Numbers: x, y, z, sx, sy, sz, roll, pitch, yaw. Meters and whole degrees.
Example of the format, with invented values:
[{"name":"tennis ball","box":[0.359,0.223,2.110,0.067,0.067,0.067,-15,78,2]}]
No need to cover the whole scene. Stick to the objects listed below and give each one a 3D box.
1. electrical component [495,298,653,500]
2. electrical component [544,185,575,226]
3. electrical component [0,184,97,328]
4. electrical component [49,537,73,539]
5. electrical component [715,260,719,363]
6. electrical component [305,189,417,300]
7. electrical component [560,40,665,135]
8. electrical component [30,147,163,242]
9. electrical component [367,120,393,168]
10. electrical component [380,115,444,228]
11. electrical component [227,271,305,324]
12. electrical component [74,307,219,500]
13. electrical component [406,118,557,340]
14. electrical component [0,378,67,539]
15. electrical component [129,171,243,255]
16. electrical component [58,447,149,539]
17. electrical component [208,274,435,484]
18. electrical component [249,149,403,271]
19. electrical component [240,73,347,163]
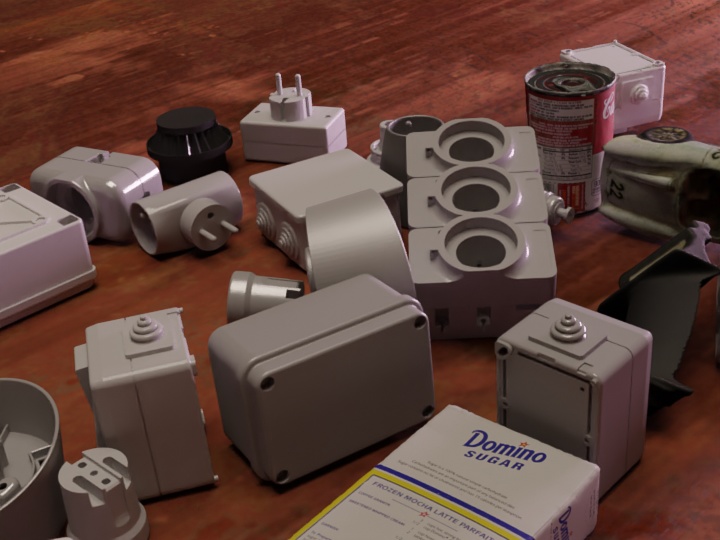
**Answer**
[{"name":"electrical component","box":[0.112,0.060,0.556,0.062,0.096,0.061,22,39,38]},{"name":"electrical component","box":[0.124,-0.050,0.807,0.078,0.040,0.040,20,37,36]},{"name":"electrical component","box":[-0.267,-0.009,0.776,0.109,0.056,0.109,-28,36,-35]},{"name":"electrical component","box":[-0.164,0.167,0.455,0.100,0.048,0.099,-8,29,-5]},{"name":"electrical component","box":[0.250,0.017,0.655,0.059,0.053,0.095,5,31,16]},{"name":"electrical component","box":[0.000,0.000,0.680,0.064,0.099,0.099,-11,29,3]},{"name":"electrical component","box":[0.228,-0.160,0.965,0.062,0.061,0.096,-14,31,-16]},{"name":"electrical component","box":[-0.213,-0.059,0.859,0.095,0.053,0.059,11,33,26]},{"name":"electrical component","box":[0.026,-0.089,0.868,0.043,0.062,0.043,-4,29,2]},{"name":"electrical component","box":[0.060,-0.081,0.833,0.079,0.077,0.044,-19,32,-24]},{"name":"electrical component","box":[-0.062,0.022,0.709,0.046,0.040,0.040,4,30,3]},{"name":"electrical component","box":[-0.117,0.067,0.577,0.061,0.096,0.061,-12,30,-11]},{"name":"electrical component","box":[0.078,-0.031,0.719,0.089,0.061,0.150,-3,45,4]},{"name":"electrical component","box":[-0.198,0.109,0.548,0.099,0.064,0.099,-4,29,2]},{"name":"electrical component","box":[-0.123,-0.038,0.819,0.077,0.043,0.079,-24,34,-31]},{"name":"electrical component","box":[-0.130,0.118,0.540,0.040,0.046,0.040,-4,30,2]},{"name":"electrical component","box":[-0.019,0.059,0.596,0.113,0.078,0.057,-20,30,-25]},{"name":"electrical component","box":[-0.025,-0.046,0.813,0.100,0.048,0.100,-19,32,-23]},{"name":"electrical component","box":[-0.060,-0.138,0.954,0.083,0.075,0.047,7,32,19]}]
